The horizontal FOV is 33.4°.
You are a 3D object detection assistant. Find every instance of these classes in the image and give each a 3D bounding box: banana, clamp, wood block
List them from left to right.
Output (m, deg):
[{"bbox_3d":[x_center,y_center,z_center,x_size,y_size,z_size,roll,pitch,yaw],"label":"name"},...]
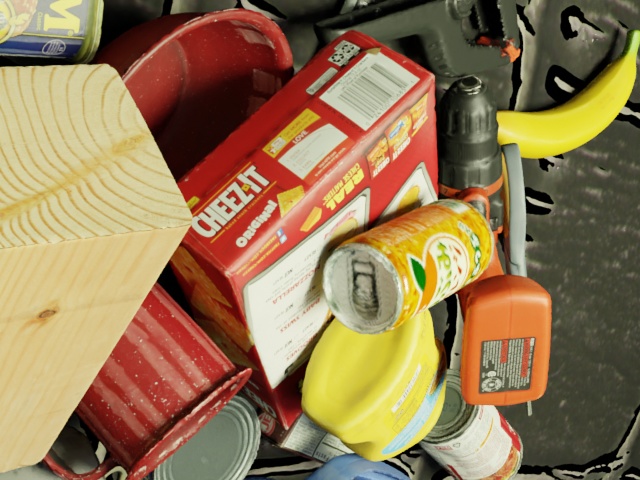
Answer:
[{"bbox_3d":[-0.149,0.026,0.483,0.090,0.090,0.206,-9,149,-40],"label":"wood block"},{"bbox_3d":[0.077,-0.159,0.708,0.164,0.036,0.209,-59,145,-6],"label":"clamp"},{"bbox_3d":[0.198,-0.105,0.868,0.197,0.037,0.069,-32,112,-31],"label":"banana"}]

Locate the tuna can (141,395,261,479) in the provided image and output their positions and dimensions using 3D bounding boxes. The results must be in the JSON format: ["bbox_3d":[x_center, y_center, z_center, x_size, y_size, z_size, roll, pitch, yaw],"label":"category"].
[{"bbox_3d":[-0.083,0.136,0.708,0.085,0.034,0.086,-20,121,-37],"label":"tuna can"}]

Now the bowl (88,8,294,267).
[{"bbox_3d":[-0.087,-0.062,0.579,0.161,0.055,0.162,-39,151,-27],"label":"bowl"}]

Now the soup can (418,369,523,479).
[{"bbox_3d":[0.119,0.159,0.887,0.068,0.069,0.102,-53,135,-12],"label":"soup can"}]

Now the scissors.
[{"bbox_3d":[0.149,0.025,0.824,0.016,0.096,0.202,-4,99,1],"label":"scissors"}]

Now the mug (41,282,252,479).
[{"bbox_3d":[-0.107,0.083,0.590,0.117,0.081,0.093,-42,172,-13],"label":"mug"}]

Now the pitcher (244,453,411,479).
[{"bbox_3d":[0.021,0.254,0.795,0.242,0.149,0.145,31,48,-50],"label":"pitcher"}]

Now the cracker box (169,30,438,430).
[{"bbox_3d":[-0.004,0.001,0.652,0.164,0.072,0.213,-45,154,-18],"label":"cracker box"}]

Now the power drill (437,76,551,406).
[{"bbox_3d":[0.113,0.005,0.735,0.057,0.187,0.184,-6,129,2],"label":"power drill"}]

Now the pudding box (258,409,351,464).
[{"bbox_3d":[0.013,0.108,0.785,0.090,0.039,0.113,34,86,-48],"label":"pudding box"}]

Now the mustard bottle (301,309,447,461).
[{"bbox_3d":[0.046,0.099,0.714,0.096,0.058,0.191,-59,158,-10],"label":"mustard bottle"}]

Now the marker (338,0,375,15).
[{"bbox_3d":[0.018,-0.138,0.690,0.020,0.020,0.121,22,93,-46],"label":"marker"}]

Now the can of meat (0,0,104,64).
[{"bbox_3d":[-0.151,-0.137,0.504,0.083,0.058,0.102,-4,111,-40],"label":"can of meat"}]
